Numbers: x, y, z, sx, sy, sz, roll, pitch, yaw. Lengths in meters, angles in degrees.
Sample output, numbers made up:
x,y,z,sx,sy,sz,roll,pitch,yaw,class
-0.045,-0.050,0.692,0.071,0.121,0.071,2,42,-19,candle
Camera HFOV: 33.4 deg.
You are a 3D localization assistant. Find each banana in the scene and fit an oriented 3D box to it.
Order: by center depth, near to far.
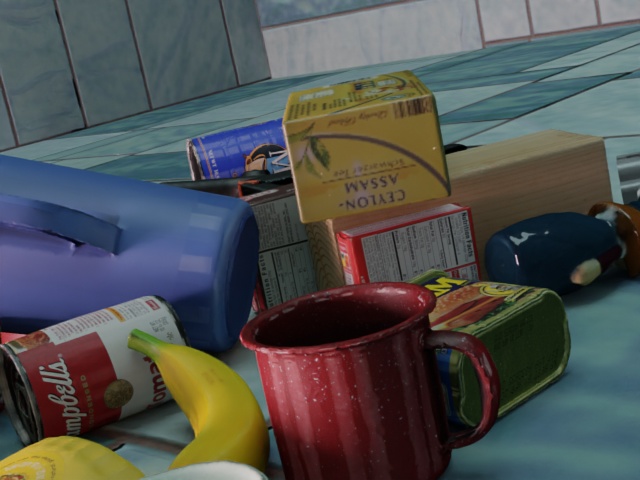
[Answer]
x,y,z,sx,sy,sz,roll,pitch,yaw,class
-0.059,0.095,0.543,0.069,0.037,0.198,10,10,-17,banana

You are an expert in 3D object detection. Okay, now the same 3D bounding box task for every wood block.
x,y,z,sx,sy,sz,roll,pitch,yaw,class
0.100,-0.012,0.777,0.206,0.091,0.090,-15,13,-12,wood block

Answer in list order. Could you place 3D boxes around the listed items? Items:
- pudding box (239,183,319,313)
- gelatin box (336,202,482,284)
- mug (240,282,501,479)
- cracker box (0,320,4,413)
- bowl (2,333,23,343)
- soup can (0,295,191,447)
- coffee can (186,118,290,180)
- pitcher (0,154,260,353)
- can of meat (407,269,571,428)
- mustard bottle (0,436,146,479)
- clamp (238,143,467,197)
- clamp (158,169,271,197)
x,y,z,sx,sy,sz,roll,pitch,yaw,class
-0.005,0.001,0.822,0.113,0.090,0.039,-15,15,-18,pudding box
0.062,0.021,0.708,0.089,0.073,0.030,-15,13,-15,gelatin box
0.027,0.071,0.496,0.117,0.081,0.093,-6,13,23,mug
-0.287,0.107,0.615,0.164,0.072,0.214,-2,11,-2,cracker box
-0.198,0.046,0.880,0.162,0.055,0.162,-11,13,2,bowl
-0.136,0.079,0.646,0.102,0.068,0.069,-18,14,-30,soup can
-0.071,-0.081,1.214,0.140,0.103,0.103,-14,13,-11,coffee can
-0.172,0.008,0.741,0.243,0.145,0.149,7,29,8,pitcher
0.073,0.058,0.576,0.101,0.057,0.084,-23,19,-40,can of meat
-0.160,0.141,0.414,0.096,0.058,0.191,3,20,42,mustard bottle
0.035,-0.039,0.905,0.210,0.036,0.164,-5,23,-1,clamp
-0.064,-0.049,1.013,0.171,0.039,0.120,-1,10,5,clamp
